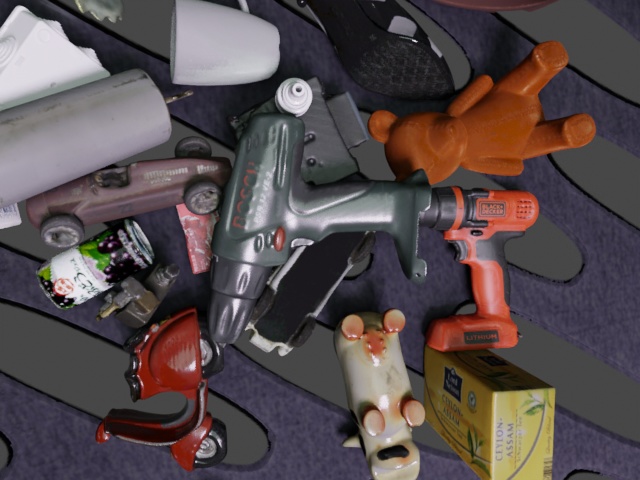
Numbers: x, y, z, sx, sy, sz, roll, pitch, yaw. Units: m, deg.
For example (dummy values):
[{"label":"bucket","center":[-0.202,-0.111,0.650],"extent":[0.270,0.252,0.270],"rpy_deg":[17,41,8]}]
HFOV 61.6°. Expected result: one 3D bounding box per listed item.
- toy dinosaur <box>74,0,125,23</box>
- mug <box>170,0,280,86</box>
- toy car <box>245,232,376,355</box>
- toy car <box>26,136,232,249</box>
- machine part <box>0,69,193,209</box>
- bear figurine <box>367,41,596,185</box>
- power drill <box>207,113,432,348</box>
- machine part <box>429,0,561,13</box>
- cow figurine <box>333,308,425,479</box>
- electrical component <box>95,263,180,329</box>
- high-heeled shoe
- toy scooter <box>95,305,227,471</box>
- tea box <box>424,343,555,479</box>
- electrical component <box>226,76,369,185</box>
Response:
[{"label":"toy dinosaur","center":[-0.117,-0.330,0.508],"extent":[0.405,0.192,0.131],"rpy_deg":[-27,78,-23]},{"label":"mug","center":[-0.098,-0.209,0.553],"extent":[0.107,0.081,0.109],"rpy_deg":[3,83,-21]},{"label":"toy car","center":[-0.010,0.036,0.595],"extent":[0.073,0.056,0.201],"rpy_deg":[36,89,-17]},{"label":"toy car","center":[-0.188,-0.054,0.536],"extent":[0.202,0.089,0.053],"rpy_deg":[-14,139,-7]},{"label":"machine part","center":[-0.228,-0.096,0.490],"extent":[0.243,0.079,0.079],"rpy_deg":[-32,100,-30]},{"label":"bear figurine","center":[0.162,-0.119,0.568],"extent":[0.196,0.132,0.120],"rpy_deg":[-17,86,-24]},{"label":"power drill","center":[-0.001,-0.002,0.526],"extent":[0.207,0.086,0.231],"rpy_deg":[5,94,4]},{"label":"machine part","center":[0.165,-0.297,0.524],"extent":[0.201,0.201,0.087],"rpy_deg":[9,95,-11]},{"label":"cow figurine","center":[0.062,0.176,0.596],"extent":[0.085,0.127,0.195],"rpy_deg":[-12,82,-10]},{"label":"electrical component","center":[-0.187,0.057,0.546],"extent":[0.045,0.102,0.078],"rpy_deg":[37,65,-18]},{"label":"high-heeled shoe","center":[0.053,-0.254,0.593],"extent":[0.248,0.086,0.145],"rpy_deg":[23,52,-32]},{"label":"toy scooter","center":[-0.168,0.160,0.567],"extent":[0.135,0.075,0.183],"rpy_deg":[-1,99,-12]},{"label":"tea box","center":[0.173,0.177,0.580],"extent":[0.068,0.170,0.098],"rpy_deg":[-1,93,-10]},{"label":"electrical component","center":[-0.019,-0.107,0.580],"extent":[0.134,0.058,0.114],"rpy_deg":[-28,101,-6]}]
